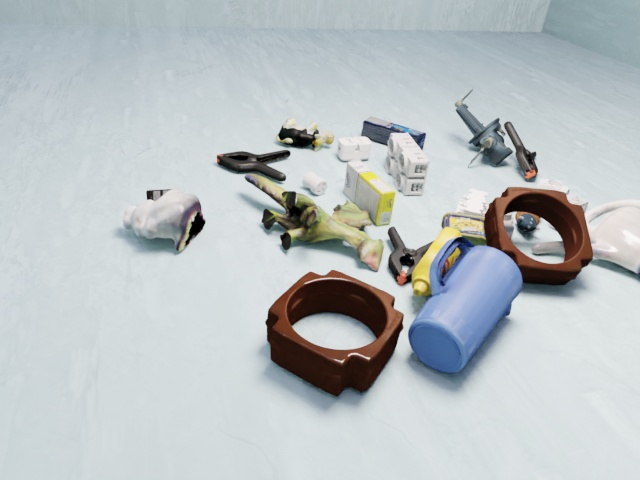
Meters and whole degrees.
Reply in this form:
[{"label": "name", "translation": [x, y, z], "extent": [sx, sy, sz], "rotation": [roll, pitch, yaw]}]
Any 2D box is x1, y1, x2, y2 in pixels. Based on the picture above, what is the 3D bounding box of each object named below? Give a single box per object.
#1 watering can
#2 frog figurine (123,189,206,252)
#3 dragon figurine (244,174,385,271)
[{"label": "watering can", "translation": [0.684, 0.009, 1.181], "extent": [0.350, 0.101, 0.228], "rotation": [-24, 42, -16]}, {"label": "frog figurine", "translation": [-0.341, -0.057, 1.112], "extent": [0.159, 0.120, 0.140], "rotation": [22, 54, 4]}, {"label": "dragon figurine", "translation": [0.004, -0.061, 1.210], "extent": [0.243, 0.120, 0.417], "rotation": [2, 31, -37]}]
